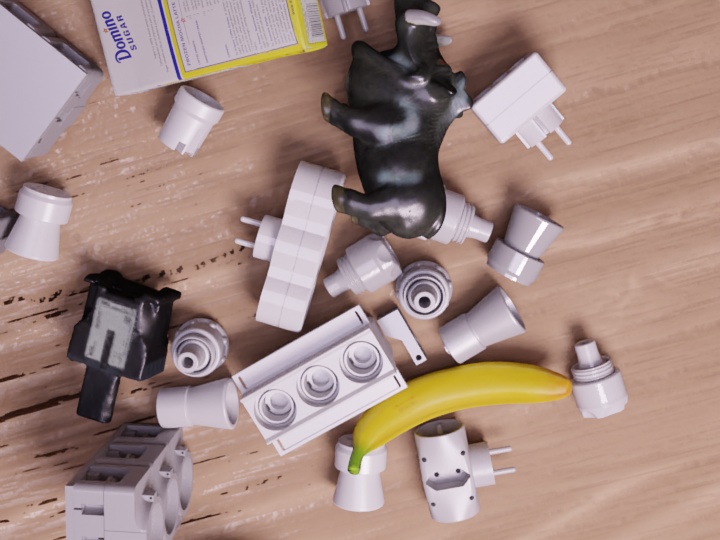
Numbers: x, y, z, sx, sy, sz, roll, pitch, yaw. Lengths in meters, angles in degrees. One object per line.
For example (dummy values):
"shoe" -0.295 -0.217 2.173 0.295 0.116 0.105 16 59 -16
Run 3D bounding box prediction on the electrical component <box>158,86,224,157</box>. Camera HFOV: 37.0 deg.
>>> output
"electrical component" -0.139 -0.121 0.876 0.040 0.040 0.046 32 105 -3

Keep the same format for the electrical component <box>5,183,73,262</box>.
"electrical component" -0.266 -0.040 0.894 0.045 0.045 0.055 18 100 -1

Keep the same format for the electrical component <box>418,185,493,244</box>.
"electrical component" 0.077 -0.041 0.876 0.062 0.048 0.048 20 101 -4

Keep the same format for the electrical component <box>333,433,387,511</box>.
"electrical component" 0.000 0.172 0.920 0.045 0.045 0.055 3 100 2

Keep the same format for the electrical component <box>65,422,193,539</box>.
"electrical component" -0.184 0.191 0.878 0.062 0.150 0.089 2 100 4

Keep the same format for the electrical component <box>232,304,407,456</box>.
"electrical component" -0.033 0.089 0.896 0.121 0.063 0.078 -30 97 8

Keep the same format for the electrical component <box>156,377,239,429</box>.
"electrical component" -0.141 0.116 0.919 0.065 0.044 0.044 -5 100 9

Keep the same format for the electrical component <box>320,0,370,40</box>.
"electrical component" -0.015 -0.222 0.847 0.066 0.047 0.076 -17 99 6

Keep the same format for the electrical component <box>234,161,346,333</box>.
"electrical component" -0.065 -0.023 0.883 0.074 0.052 0.138 16 101 0

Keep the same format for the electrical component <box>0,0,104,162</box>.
"electrical component" -0.295 -0.170 0.863 0.150 0.061 0.089 39 100 -4

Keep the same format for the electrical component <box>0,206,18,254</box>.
"electrical component" -0.344 -0.027 0.899 0.083 0.047 0.075 25 101 -2

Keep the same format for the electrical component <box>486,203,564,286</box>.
"electrical component" 0.134 -0.021 0.878 0.045 0.045 0.055 27 101 -2

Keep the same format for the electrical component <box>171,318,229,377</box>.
"electrical component" -0.137 0.069 0.899 0.048 0.062 0.048 1 101 3

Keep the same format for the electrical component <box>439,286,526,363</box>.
"electrical component" 0.099 0.048 0.895 0.065 0.044 0.044 -32 97 13

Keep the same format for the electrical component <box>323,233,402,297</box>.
"electrical component" 0.000 0.000 0.889 0.062 0.043 0.043 -30 97 9

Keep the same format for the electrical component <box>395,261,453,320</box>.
"electrical component" 0.053 0.020 0.880 0.048 0.062 0.048 0 100 3

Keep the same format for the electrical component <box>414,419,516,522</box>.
"electrical component" 0.092 0.167 0.915 0.079 0.043 0.077 -11 100 5

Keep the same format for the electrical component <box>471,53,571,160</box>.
"electrical component" 0.136 -0.123 0.857 0.066 0.047 0.076 -40 96 9

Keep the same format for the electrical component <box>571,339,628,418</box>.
"electrical component" 0.196 0.089 0.895 0.043 0.043 0.062 -18 98 6
